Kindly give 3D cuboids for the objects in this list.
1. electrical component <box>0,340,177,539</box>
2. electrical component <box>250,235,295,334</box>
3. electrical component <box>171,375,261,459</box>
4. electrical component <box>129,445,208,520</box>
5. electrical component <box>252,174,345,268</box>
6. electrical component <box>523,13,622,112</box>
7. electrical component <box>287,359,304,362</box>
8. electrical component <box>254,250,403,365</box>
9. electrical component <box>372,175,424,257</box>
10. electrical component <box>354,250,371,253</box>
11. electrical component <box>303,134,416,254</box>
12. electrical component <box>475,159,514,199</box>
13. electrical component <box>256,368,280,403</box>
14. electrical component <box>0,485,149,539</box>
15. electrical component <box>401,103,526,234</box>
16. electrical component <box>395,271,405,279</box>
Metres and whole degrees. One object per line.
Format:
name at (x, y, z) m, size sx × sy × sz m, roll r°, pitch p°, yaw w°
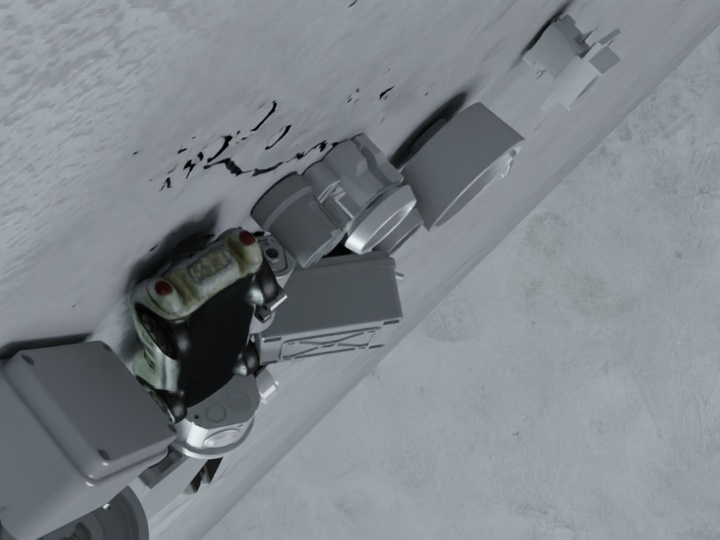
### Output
electrical component at (-0.152, 0.083, 0.556) m, size 0.057 × 0.078 × 0.113 m, roll -41°, pitch 173°, yaw 7°
electrical component at (-0.069, 0.008, 0.724) m, size 0.044 × 0.044 × 0.065 m, roll -37°, pitch 166°, yaw -41°
electrical component at (-0.120, 0.105, 0.858) m, size 0.080 × 0.080 × 0.051 m, roll -38°, pitch 166°, yaw -36°
electrical component at (-0.188, 0.171, 0.941) m, size 0.105 × 0.060 × 0.186 m, roll -37°, pitch 171°, yaw -39°
electrical component at (-0.037, -0.029, 0.659) m, size 0.040 × 0.046 × 0.040 m, roll -41°, pitch 172°, yaw -7°
electrical component at (0.176, -0.176, 0.903) m, size 0.042 × 0.064 × 0.081 m, roll -38°, pitch 172°, yaw -46°
electrical component at (-0.063, 0.070, 1.101) m, size 0.045 × 0.045 × 0.055 m, roll -45°, pitch 172°, yaw 10°
electrical component at (-0.029, 0.032, 0.832) m, size 0.109 × 0.056 × 0.108 m, roll -8°, pitch 165°, yaw -9°
electrical component at (0.016, -0.043, 0.832) m, size 0.066 × 0.055 × 0.048 m, roll -43°, pitch 173°, yaw -6°
electrical component at (0.009, -0.036, 0.904) m, size 0.046 × 0.040 × 0.040 m, roll -33°, pitch 168°, yaw -31°
electrical component at (-0.001, -0.048, 0.706) m, size 0.058 × 0.057 × 0.078 m, roll -48°, pitch 172°, yaw 32°
electrical component at (0.103, -0.099, 0.985) m, size 0.057 × 0.058 × 0.078 m, roll -36°, pitch 170°, yaw -28°
electrical component at (-0.119, 0.129, 1.144) m, size 0.055 × 0.045 × 0.045 m, roll -42°, pitch 173°, yaw -17°
electrical component at (-0.217, 0.202, 0.793) m, size 0.108 × 0.108 × 0.060 m, roll -36°, pitch 176°, yaw -44°
electrical component at (0.075, -0.088, 0.872) m, size 0.108 × 0.060 × 0.108 m, roll -43°, pitch 173°, yaw -7°
electrical component at (0.000, 0.000, 0.926) m, size 0.077 × 0.079 × 0.044 m, roll -37°, pitch 134°, yaw -42°
